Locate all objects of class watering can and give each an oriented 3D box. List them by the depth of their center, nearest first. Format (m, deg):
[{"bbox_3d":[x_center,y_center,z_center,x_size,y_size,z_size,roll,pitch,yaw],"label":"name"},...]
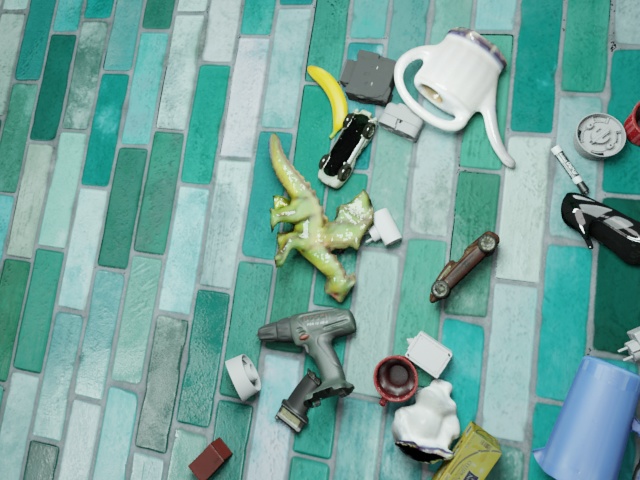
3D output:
[{"bbox_3d":[0.337,-0.332,1.155,0.348,0.104,0.224,36,89,3],"label":"watering can"}]

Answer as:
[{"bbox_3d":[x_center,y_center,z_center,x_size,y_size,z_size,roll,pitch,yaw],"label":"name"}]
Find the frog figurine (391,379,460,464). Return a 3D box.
[{"bbox_3d":[0.225,0.376,1.084,0.137,0.120,0.163,0,47,22],"label":"frog figurine"}]

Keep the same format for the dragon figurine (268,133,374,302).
[{"bbox_3d":[0.004,-0.060,1.187,0.242,0.122,0.412,-5,85,7],"label":"dragon figurine"}]
